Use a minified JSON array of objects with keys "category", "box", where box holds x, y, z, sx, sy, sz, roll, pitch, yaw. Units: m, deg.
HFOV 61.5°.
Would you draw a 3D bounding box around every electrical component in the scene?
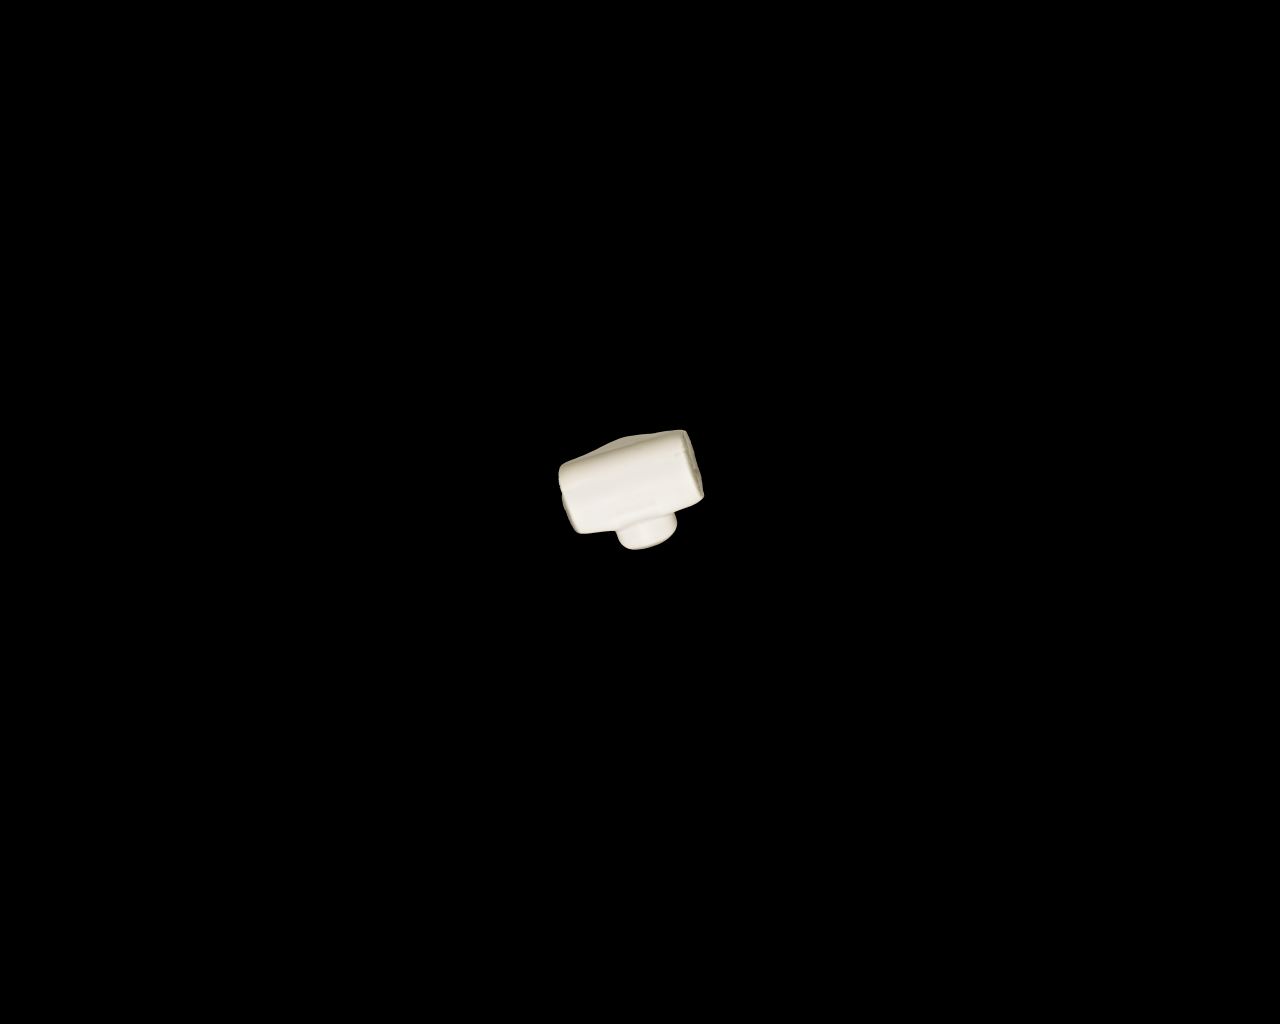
[{"category":"electrical component","box":[0.001,-0.003,0.650,0.077,0.079,0.043,-17,22,7]}]
